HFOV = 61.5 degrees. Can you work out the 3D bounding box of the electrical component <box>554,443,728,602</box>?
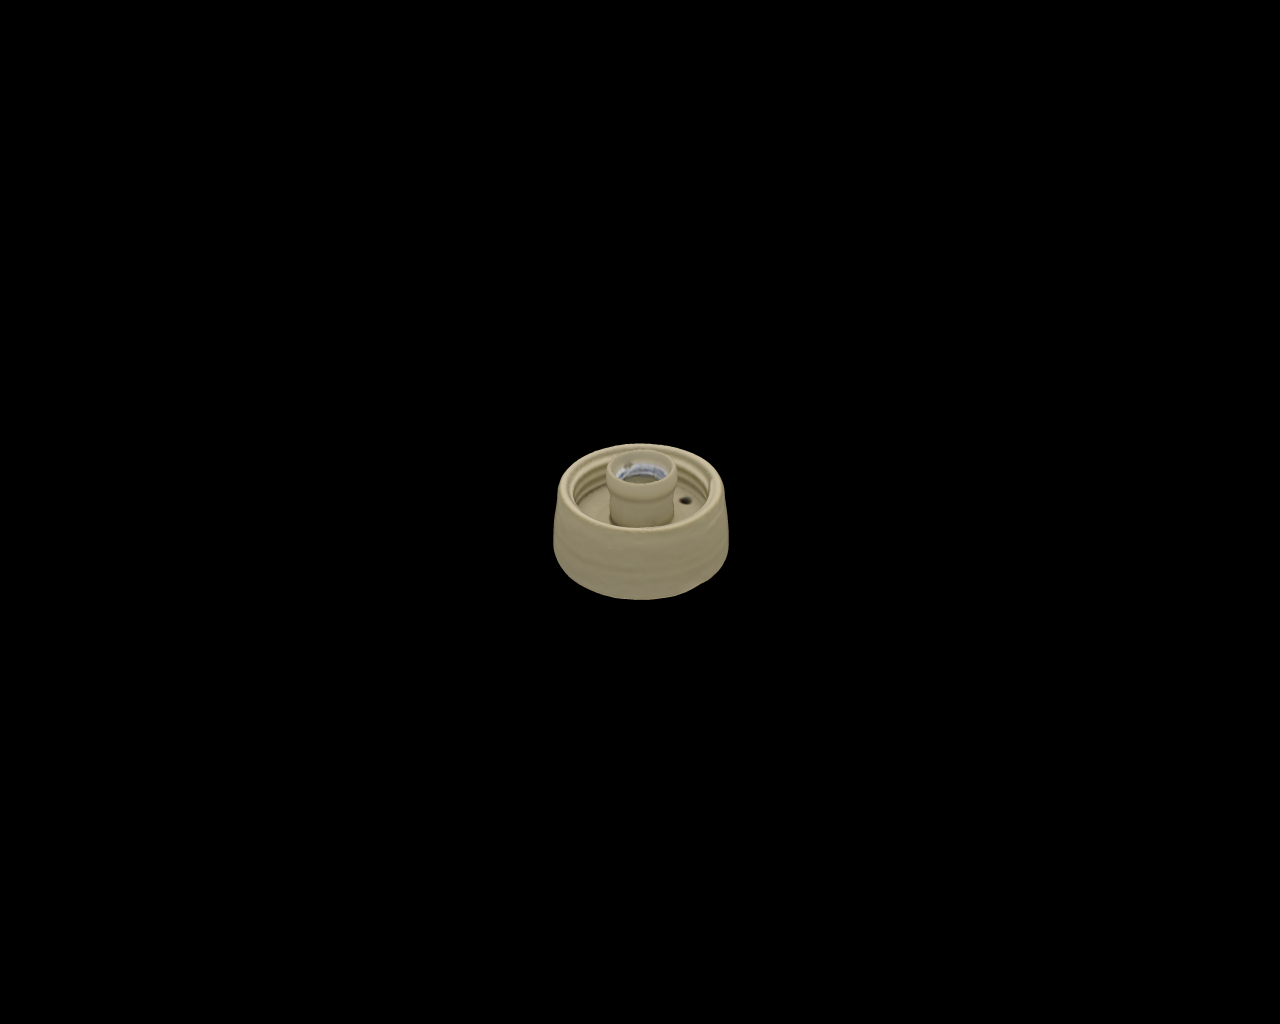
[{"bbox_3d":[0.001,-0.003,0.650,0.108,0.060,0.108,0,33,0],"label":"electrical component"}]
